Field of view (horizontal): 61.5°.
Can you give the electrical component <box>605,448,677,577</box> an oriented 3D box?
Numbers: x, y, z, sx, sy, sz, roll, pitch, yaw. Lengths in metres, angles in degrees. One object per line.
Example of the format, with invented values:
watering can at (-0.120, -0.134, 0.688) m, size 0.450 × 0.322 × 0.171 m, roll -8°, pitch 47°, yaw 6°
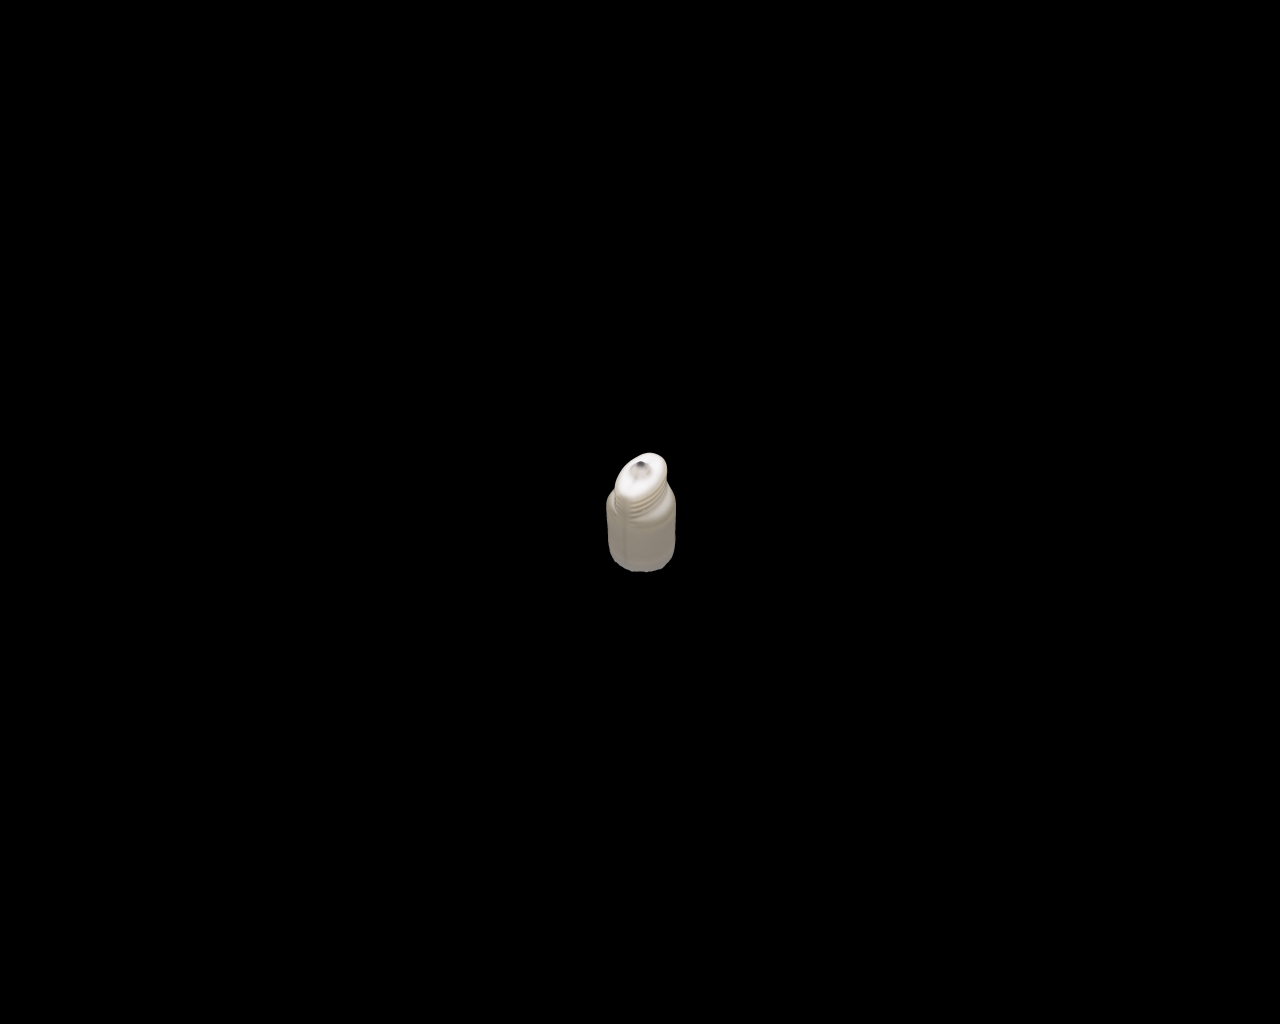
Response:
electrical component at (0.001, -0.003, 0.650) m, size 0.043 × 0.043 × 0.080 m, roll 0°, pitch -41°, yaw 0°
